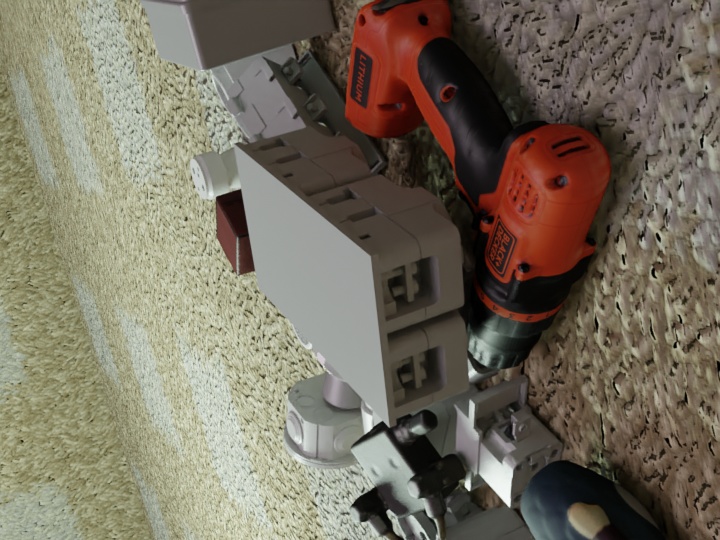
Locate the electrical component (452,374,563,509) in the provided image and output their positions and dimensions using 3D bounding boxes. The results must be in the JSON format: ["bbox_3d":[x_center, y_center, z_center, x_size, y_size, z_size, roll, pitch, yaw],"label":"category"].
[{"bbox_3d":[0.093,0.112,0.679,0.064,0.042,0.081,47,149,43],"label":"electrical component"}]

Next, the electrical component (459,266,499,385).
[{"bbox_3d":[0.057,0.038,0.683,0.078,0.058,0.057,65,155,15],"label":"electrical component"}]

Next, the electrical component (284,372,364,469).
[{"bbox_3d":[-0.027,0.131,0.938,0.080,0.080,0.051,46,142,47],"label":"electrical component"}]

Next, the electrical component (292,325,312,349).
[{"bbox_3d":[-0.019,0.032,0.851,0.044,0.065,0.044,51,151,43],"label":"electrical component"}]

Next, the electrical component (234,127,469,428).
[{"bbox_3d":[-0.005,-0.006,0.636,0.186,0.060,0.105,41,144,53],"label":"electrical component"}]

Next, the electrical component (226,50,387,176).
[{"bbox_3d":[-0.044,-0.098,0.789,0.079,0.063,0.121,-44,59,22],"label":"electrical component"}]

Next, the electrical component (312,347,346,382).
[{"bbox_3d":[0.003,0.044,0.731,0.043,0.077,0.079,45,-157,-5],"label":"electrical component"}]

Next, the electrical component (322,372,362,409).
[{"bbox_3d":[-0.009,0.078,0.904,0.044,0.044,0.065,47,144,46],"label":"electrical component"}]

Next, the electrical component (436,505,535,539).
[{"bbox_3d":[0.089,0.219,0.753,0.061,0.062,0.096,50,151,42],"label":"electrical component"}]

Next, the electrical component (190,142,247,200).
[{"bbox_3d":[-0.129,-0.094,1.027,0.045,0.055,0.045,50,151,42],"label":"electrical component"}]

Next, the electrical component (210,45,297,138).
[{"bbox_3d":[-0.086,-0.159,0.890,0.099,0.064,0.099,58,169,18],"label":"electrical component"}]

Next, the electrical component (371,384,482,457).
[{"bbox_3d":[0.044,0.099,0.761,0.061,0.061,0.096,55,154,35],"label":"electrical component"}]

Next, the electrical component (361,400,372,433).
[{"bbox_3d":[0.021,0.105,0.852,0.040,0.040,0.078,41,143,53],"label":"electrical component"}]

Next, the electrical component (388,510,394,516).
[{"bbox_3d":[0.042,0.169,0.847,0.040,0.046,0.040,51,151,41],"label":"electrical component"}]

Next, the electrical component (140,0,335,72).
[{"bbox_3d":[-0.090,-0.188,0.780,0.109,0.109,0.056,30,138,59],"label":"electrical component"}]
